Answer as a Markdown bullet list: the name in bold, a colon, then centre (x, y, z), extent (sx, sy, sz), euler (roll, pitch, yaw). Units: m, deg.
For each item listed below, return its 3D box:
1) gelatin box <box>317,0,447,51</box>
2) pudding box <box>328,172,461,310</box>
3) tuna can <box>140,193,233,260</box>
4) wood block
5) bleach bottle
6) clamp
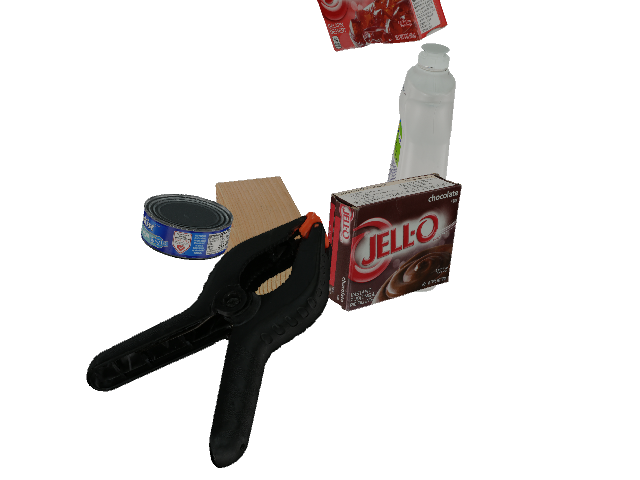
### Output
- **gelatin box**: centre (0.032, -0.162, 0.681), extent (0.030, 0.073, 0.089), euler (-33, 23, -31)
- **pudding box**: centre (0.058, -0.001, 0.861), extent (0.113, 0.090, 0.039), euler (-15, 32, -36)
- **tuna can**: centre (-0.128, -0.013, 1.023), extent (0.086, 0.034, 0.086), euler (10, 22, -4)
- **wood block**: centre (-0.070, 0.004, 1.346), extent (0.090, 0.090, 0.206), euler (-6, 28, -13)
- **bleach bottle**: centre (0.102, -0.077, 1.109), extent (0.068, 0.251, 0.102), euler (3, 29, -5)
- **clamp**: centre (-0.044, 0.055, 0.634), extent (0.120, 0.171, 0.039), euler (36, -20, 33)
